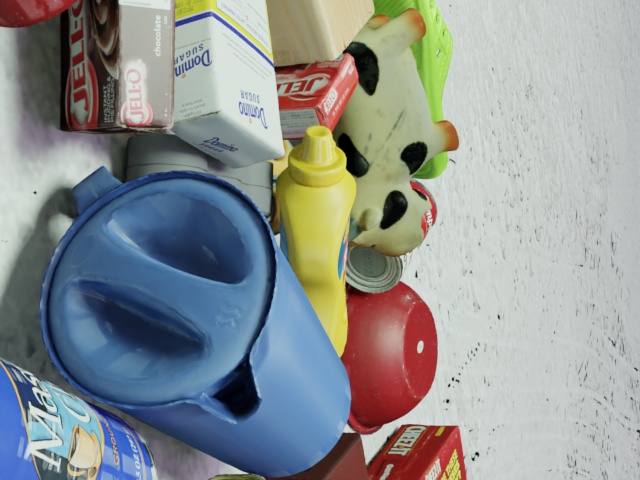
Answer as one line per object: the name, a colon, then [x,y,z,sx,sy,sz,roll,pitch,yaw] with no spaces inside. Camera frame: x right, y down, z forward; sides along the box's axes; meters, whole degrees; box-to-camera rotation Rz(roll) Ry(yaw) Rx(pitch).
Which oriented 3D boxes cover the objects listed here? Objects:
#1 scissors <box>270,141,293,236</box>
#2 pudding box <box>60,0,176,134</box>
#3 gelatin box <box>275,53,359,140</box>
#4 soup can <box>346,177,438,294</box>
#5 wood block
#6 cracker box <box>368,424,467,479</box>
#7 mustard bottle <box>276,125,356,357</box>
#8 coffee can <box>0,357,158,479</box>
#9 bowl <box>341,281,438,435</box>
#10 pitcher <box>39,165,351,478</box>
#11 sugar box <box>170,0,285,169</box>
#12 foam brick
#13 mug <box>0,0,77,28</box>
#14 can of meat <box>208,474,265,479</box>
scissors: [-0.015,-0.045,0.889,0.201,0.016,0.096,13,79,-62]
pudding box: [-0.116,-0.117,0.603,0.039,0.090,0.113,1,93,-34]
gelatin box: [-0.024,-0.106,0.793,0.073,0.089,0.030,-62,141,-44]
soup can: [0.060,-0.006,0.976,0.102,0.069,0.068,-54,134,-49]
wood block: [-0.038,-0.239,0.774,0.090,0.090,0.206,-56,137,-47]
cracker box: [0.092,0.307,1.017,0.164,0.072,0.214,-36,119,-59]
mustard bottle: [-0.005,0.001,0.790,0.096,0.058,0.192,-86,179,-52]
coffee can: [-0.157,0.110,0.504,0.140,0.103,0.103,45,49,-53]
bowl: [0.070,0.103,1.003,0.161,0.055,0.162,9,80,-63]
pitcher: [-0.063,0.061,0.656,0.242,0.145,0.149,59,36,-62]
sugar box: [-0.067,-0.142,0.673,0.093,0.048,0.176,30,53,-64]
foam brick: [0.000,0.194,0.861,0.078,0.053,0.051,-39,123,-58]
mug: [-0.159,-0.172,0.540,0.081,0.093,0.117,57,33,-53]
can of meat: [-0.051,0.219,0.696,0.102,0.058,0.084,-73,147,-42]
